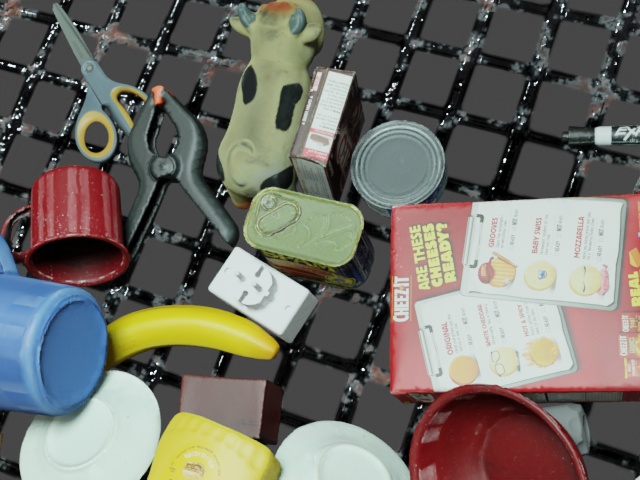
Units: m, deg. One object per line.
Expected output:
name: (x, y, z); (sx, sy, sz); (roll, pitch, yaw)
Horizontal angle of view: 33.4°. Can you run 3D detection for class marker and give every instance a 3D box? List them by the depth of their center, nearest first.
marker: (0.273, -0.091, 0.932); (0.121, 0.020, 0.020); (0, 73, 14)

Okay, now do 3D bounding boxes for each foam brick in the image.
foam brick: (-0.078, 0.148, 0.926); (0.078, 0.051, 0.053); (2, 75, 15)

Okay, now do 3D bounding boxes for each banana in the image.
banana: (-0.135, 0.093, 0.969); (0.198, 0.037, 0.069); (-14, 91, 11)

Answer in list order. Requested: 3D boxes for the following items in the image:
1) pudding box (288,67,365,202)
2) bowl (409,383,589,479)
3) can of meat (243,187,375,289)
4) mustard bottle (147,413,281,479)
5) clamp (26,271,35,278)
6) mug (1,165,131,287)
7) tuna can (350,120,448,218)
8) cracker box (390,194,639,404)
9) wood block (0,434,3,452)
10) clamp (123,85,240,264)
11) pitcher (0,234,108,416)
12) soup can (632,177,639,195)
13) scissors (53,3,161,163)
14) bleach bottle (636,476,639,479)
pudding box: (0.008, -0.091, 0.949); (0.039, 0.113, 0.090); (13, 77, 12)
bowl: (0.149, 0.186, 0.831); (0.162, 0.055, 0.162); (8, 102, 41)
can of meat: (-0.006, 0.001, 0.936); (0.102, 0.084, 0.057); (13, 74, 17)
mustard bottle: (-0.113, 0.232, 0.810); (0.096, 0.058, 0.191); (18, 66, 25)
clamp: (-0.290, 0.063, 1.014); (0.164, 0.036, 0.210); (-24, 65, 7)
mug: (-0.234, -0.012, 0.975); (0.117, 0.093, 0.081); (-11, 60, 3)
tuna can: (0.072, -0.063, 0.965); (0.086, 0.033, 0.086); (-4, 71, 13)
cracker box: (0.169, 0.052, 0.885); (0.214, 0.072, 0.164); (-3, 71, 14)
wood block: (-0.355, 0.265, 0.937); (0.090, 0.090, 0.206); (2, 73, 14)
clamp: (-0.151, -0.058, 1.015); (0.120, 0.039, 0.171); (-17, 75, 4)
pitcher: (-0.308, 0.071, 0.923); (0.243, 0.149, 0.144); (5, 41, 25)
soup can: (0.320, -0.042, 0.878); (0.102, 0.068, 0.068); (31, 82, 21)
scissors: (-0.241, -0.154, 1.084); (0.202, 0.016, 0.096); (42, 86, 22)
bleach bottle: (0.205, 0.286, 0.714); (0.103, 0.068, 0.250); (19, 59, 36)
